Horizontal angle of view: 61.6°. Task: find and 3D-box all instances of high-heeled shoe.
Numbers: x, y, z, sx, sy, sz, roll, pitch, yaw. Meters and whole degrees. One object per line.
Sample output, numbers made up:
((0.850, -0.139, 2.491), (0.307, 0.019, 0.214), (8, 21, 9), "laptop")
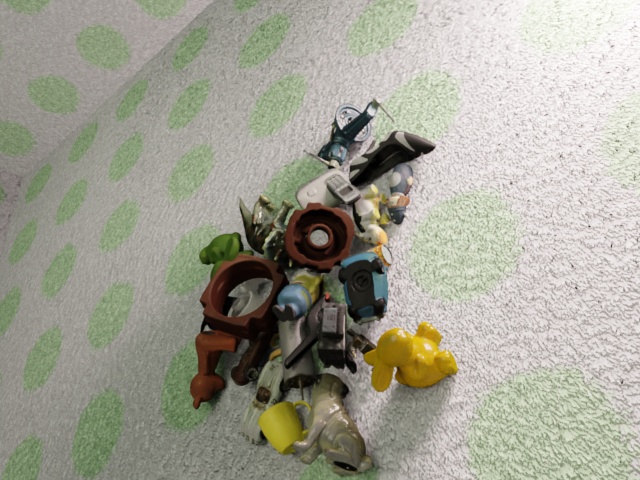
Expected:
((0.175, -0.197, 1.379), (0.249, 0.086, 0.145), (11, 73, 52), "high-heeled shoe")

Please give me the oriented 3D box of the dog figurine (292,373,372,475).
((0.045, 0.377, 1.132), (0.172, 0.121, 0.190), (15, 53, 12), "dog figurine")

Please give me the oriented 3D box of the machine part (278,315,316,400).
((-0.057, 0.264, 1.297), (0.079, 0.079, 0.243), (-30, 48, 25), "machine part")

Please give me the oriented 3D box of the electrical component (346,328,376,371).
((0.099, 0.243, 1.163), (0.045, 0.102, 0.078), (-49, 19, 0), "electrical component")

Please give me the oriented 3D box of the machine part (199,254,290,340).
((-0.188, 0.145, 1.382), (0.202, 0.087, 0.201), (10, 56, 28), "machine part")

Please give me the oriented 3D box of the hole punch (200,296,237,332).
((-0.282, 0.207, 1.544), (0.116, 0.092, 0.142), (150, 139, -69), "hole punch")

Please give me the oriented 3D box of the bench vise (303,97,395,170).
((0.085, -0.302, 1.477), (0.240, 0.129, 0.224), (-34, 20, 51), "bench vise")

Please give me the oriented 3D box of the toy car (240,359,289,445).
((-0.133, 0.391, 1.300), (0.074, 0.056, 0.201), (10, 71, 45), "toy car")

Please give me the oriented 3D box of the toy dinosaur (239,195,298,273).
((-0.145, -0.019, 1.536), (0.405, 0.131, 0.192), (11, 72, 52), "toy dinosaur")

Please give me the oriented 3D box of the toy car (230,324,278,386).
((-0.164, 0.276, 1.372), (0.089, 0.053, 0.202), (-21, 38, 56), "toy car")

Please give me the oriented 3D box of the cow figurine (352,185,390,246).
((0.119, -0.047, 1.343), (0.098, 0.068, 0.167), (-28, 45, 34), "cow figurine")

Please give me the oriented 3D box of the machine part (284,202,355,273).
((-0.003, -0.004, 1.312), (0.179, 0.056, 0.179), (2, 71, -5), "machine part")

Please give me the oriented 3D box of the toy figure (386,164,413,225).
((0.195, -0.112, 1.328), (0.064, 0.058, 0.154), (125, 160, -68), "toy figure")

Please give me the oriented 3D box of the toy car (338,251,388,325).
((0.113, 0.112, 1.221), (0.109, 0.103, 0.161), (-20, 68, 24), "toy car")

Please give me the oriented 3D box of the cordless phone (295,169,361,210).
((0.027, -0.104, 1.393), (0.147, 0.088, 0.184), (-32, 27, -5), "cordless phone")

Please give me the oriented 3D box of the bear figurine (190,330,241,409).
((-0.282, 0.344, 1.440), (0.132, 0.120, 0.195), (1, 90, -2), "bear figurine")

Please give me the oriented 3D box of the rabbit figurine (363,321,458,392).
((0.162, 0.222, 1.059), (0.162, 0.173, 0.122), (-30, 52, 19), "rabbit figurine")

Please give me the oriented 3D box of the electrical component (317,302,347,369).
((0.028, 0.202, 1.168), (0.058, 0.134, 0.115), (-1, 53, 5), "electrical component")

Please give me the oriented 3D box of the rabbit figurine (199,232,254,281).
((-0.263, 0.066, 1.552), (0.159, 0.121, 0.170), (-38, 30, 23), "rabbit figurine")

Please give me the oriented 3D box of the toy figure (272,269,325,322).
((-0.050, 0.138, 1.315), (0.082, 0.089, 0.180), (17, 35, 16), "toy figure")
